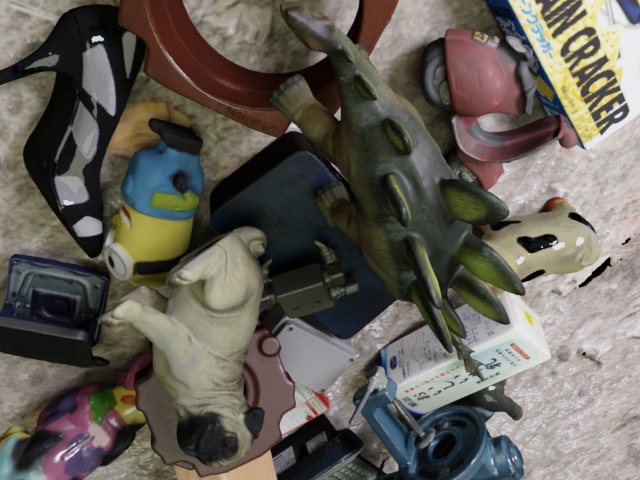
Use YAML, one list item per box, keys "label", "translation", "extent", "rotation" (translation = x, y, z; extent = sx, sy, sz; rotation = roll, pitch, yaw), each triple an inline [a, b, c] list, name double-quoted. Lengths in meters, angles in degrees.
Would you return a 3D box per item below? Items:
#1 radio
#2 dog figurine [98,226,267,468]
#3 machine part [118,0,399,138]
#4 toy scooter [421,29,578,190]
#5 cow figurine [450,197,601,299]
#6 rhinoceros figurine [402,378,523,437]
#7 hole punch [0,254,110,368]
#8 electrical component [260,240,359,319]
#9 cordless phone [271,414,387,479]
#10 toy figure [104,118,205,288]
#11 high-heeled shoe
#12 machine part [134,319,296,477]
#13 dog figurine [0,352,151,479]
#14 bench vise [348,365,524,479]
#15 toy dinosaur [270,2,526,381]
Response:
- label: "radio"
  translation: [-0.001, -0.002, 0.602]
  extent: [0.131, 0.073, 0.229]
  rotation: [-39, 119, 11]
- label: "dog figurine"
  translation: [-0.087, 0.103, 0.515]
  extent: [0.172, 0.121, 0.190]
  rotation: [-32, 99, 9]
- label: "machine part"
  translation: [-0.048, -0.206, 0.451]
  extent: [0.201, 0.087, 0.201]
  rotation: [23, 127, -14]
- label: "toy scooter"
  translation: [0.183, -0.130, 0.542]
  extent: [0.135, 0.075, 0.183]
  rotation: [-2, 129, 29]
- label: "cow figurine"
  translation: [0.224, 0.019, 0.618]
  extent: [0.195, 0.127, 0.085]
  rotation: [-11, 116, -6]
- label: "rhinoceros figurine"
  translation: [0.192, 0.253, 0.758]
  extent: [0.112, 0.073, 0.190]
  rotation: [19, 124, -30]
- label: "hole punch"
  translation: [-0.301, 0.083, 0.602]
  extent: [0.142, 0.092, 0.115]
  rotation: [12, 145, -18]
- label: "electrical component"
  translation: [-0.017, 0.043, 0.558]
  extent: [0.102, 0.045, 0.078]
  rotation: [-21, 149, 8]
- label: "cordless phone"
  translation: [0.023, 0.354, 0.794]
  extent: [0.146, 0.089, 0.184]
  rotation: [-38, 121, 11]
- label: "toy figure"
  translation: [-0.165, -0.030, 0.556]
  extent: [0.089, 0.082, 0.180]
  rotation: [20, 111, -17]
- label: "high-heeled shoe"
  translation: [-0.215, -0.099, 0.533]
  extent: [0.145, 0.086, 0.248]
  rotation: [-31, 143, -26]
- label: "machine part"
  translation: [-0.113, 0.165, 0.589]
  extent: [0.179, 0.056, 0.179]
  rotation: [0, 89, -14]
- label: "dog figurine"
  translation: [-0.258, 0.217, 0.623]
  extent: [0.219, 0.191, 0.108]
  rotation: [-32, 94, 21]
- label: "bench vise"
  translation: [0.112, 0.255, 0.657]
  extent: [0.224, 0.129, 0.240]
  rotation: [-27, 107, 35]
- label: "toy dinosaur"
  translation: [0.079, -0.002, 0.467]
  extent: [0.105, 0.199, 0.470]
  rotation: [-35, 142, 2]
